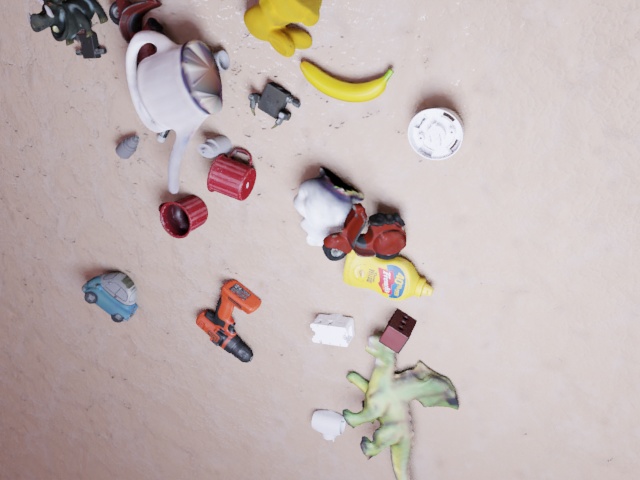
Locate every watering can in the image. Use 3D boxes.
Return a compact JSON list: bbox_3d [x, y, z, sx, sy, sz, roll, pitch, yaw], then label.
[{"bbox_3d":[-0.300,-0.280,1.100,0.223,0.105,0.344,-9,104,30],"label":"watering can"}]

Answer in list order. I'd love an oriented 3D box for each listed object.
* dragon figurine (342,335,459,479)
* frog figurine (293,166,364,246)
[{"bbox_3d":[0.198,0.390,1.173,0.240,0.124,0.408,-29,97,23],"label":"dragon figurine"},{"bbox_3d":[0.003,-0.055,1.084,0.137,0.125,0.157,28,109,-9],"label":"frog figurine"}]
